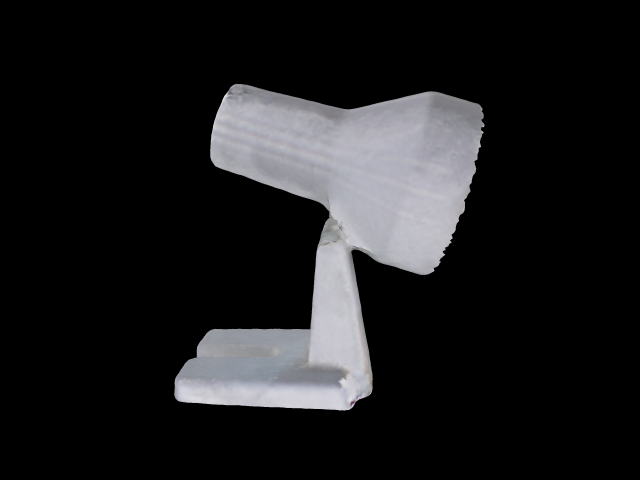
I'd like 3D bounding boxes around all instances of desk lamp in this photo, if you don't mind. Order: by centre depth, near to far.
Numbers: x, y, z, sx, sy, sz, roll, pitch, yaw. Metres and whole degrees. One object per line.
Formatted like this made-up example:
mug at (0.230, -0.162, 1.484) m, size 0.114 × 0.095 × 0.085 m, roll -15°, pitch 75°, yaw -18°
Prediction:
desk lamp at (0.004, 0.001, 0.400) m, size 0.203 × 0.213 × 0.118 m, roll 0°, pitch 11°, yaw 2°
